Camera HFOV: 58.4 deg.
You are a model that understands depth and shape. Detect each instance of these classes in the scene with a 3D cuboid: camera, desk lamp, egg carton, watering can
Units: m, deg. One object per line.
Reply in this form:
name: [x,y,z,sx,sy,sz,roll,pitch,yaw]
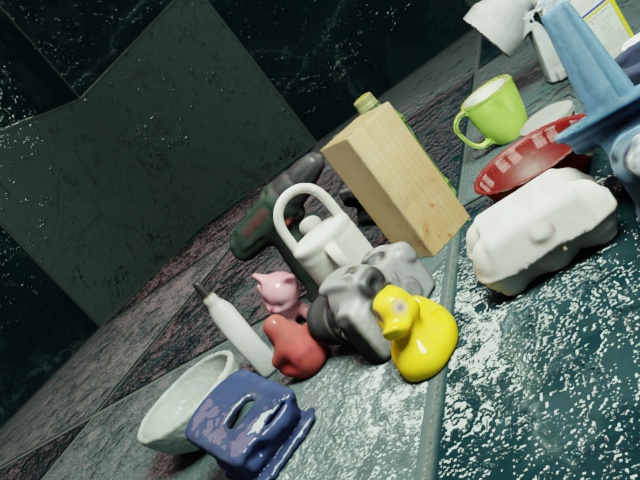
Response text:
camera: [0.047,0.073,0.711,0.136,0.101,0.143,-23,21,50]
desk lamp: [0.407,-0.403,1.077,0.203,0.214,0.118,-34,14,19]
egg carton: [0.221,-0.010,0.586,0.150,0.069,0.107,-35,14,17]
watering can: [0.006,0.004,0.843,0.101,0.194,0.172,-45,15,-23]

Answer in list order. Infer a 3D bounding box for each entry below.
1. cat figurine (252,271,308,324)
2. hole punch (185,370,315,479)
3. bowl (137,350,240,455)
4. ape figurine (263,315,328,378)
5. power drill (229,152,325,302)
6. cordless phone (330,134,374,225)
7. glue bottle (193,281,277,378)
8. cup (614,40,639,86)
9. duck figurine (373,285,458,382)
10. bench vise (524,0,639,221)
cat figurine: [-0.065,0.091,0.916,0.067,0.118,0.127,-44,14,-20]
hole punch: [-0.078,0.203,0.636,0.101,0.091,0.109,-20,23,53]
bowl: [-0.164,0.236,0.793,0.167,0.075,0.167,-36,13,11]
ape figurine: [-0.038,0.134,0.755,0.078,0.092,0.076,-40,13,-6]
power drill: [-0.030,-0.007,0.948,0.229,0.208,0.075,-33,15,24]
cordless phone: [0.075,-0.126,1.113,0.094,0.185,0.147,-45,15,-23]
glue bottle: [-0.128,0.126,0.845,0.037,0.173,0.078,-41,14,-9]
cup: [0.377,-0.173,0.654,0.092,0.095,0.117,-46,15,-26]
duck figurine: [0.091,0.083,0.593,0.077,0.086,0.105,-32,15,28]
bench vise: [0.274,-0.131,0.516,0.121,0.220,0.207,-36,14,11]
